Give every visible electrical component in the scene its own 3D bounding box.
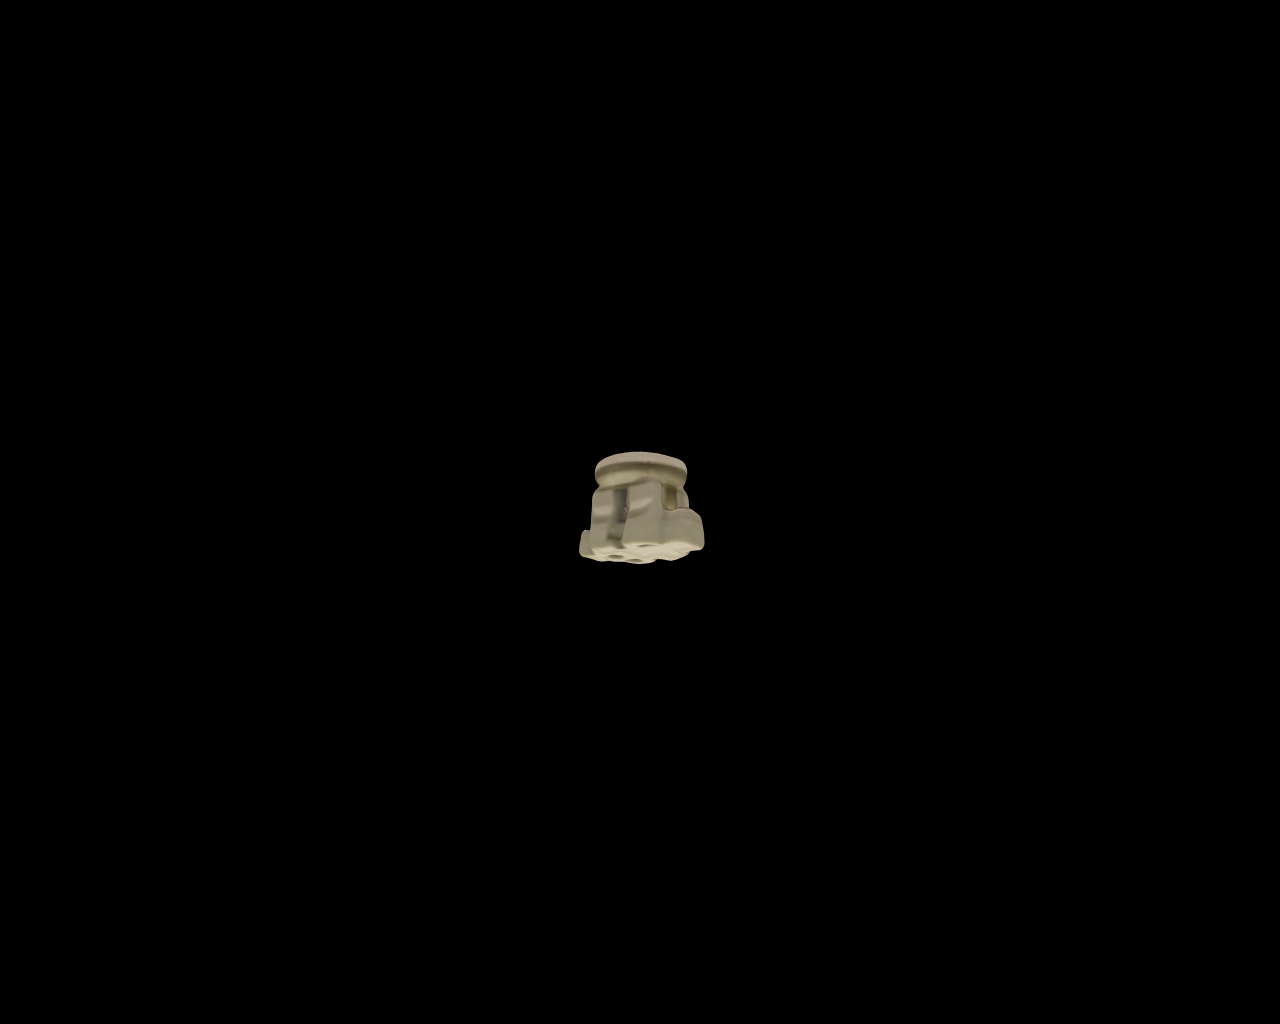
[{"bbox_3d":[0.001,-0.003,0.650,0.078,0.057,0.058,-10,-18,33],"label":"electrical component"}]
